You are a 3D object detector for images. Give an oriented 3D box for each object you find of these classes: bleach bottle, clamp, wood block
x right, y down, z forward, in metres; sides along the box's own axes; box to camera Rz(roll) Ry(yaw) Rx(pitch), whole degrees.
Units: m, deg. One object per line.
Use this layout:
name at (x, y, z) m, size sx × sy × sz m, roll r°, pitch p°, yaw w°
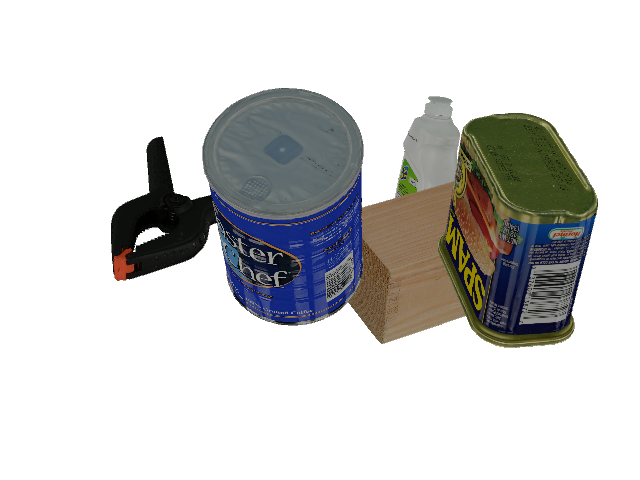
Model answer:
bleach bottle at (0.123, -0.039, 1.234) m, size 0.068 × 0.251 × 0.103 m, roll -1°, pitch 22°, yaw -22°
clamp at (-0.149, -0.032, 1.053) m, size 0.165 × 0.036 × 0.209 m, roll 24°, pitch 41°, yaw 21°
wood block at (0.127, 0.008, 0.978) m, size 0.205 × 0.090 × 0.091 m, roll -16°, pitch 43°, yaw -22°

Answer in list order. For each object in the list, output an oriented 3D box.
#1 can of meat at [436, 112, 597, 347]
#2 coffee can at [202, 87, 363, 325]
can of meat at (0.104, -0.008, 0.569) m, size 0.057 × 0.084 × 0.102 m, roll -3°, pitch 37°, yaw -10°
coffee can at (-0.021, -0.020, 0.732) m, size 0.103 × 0.103 × 0.140 m, roll 0°, pitch -34°, yaw 3°
